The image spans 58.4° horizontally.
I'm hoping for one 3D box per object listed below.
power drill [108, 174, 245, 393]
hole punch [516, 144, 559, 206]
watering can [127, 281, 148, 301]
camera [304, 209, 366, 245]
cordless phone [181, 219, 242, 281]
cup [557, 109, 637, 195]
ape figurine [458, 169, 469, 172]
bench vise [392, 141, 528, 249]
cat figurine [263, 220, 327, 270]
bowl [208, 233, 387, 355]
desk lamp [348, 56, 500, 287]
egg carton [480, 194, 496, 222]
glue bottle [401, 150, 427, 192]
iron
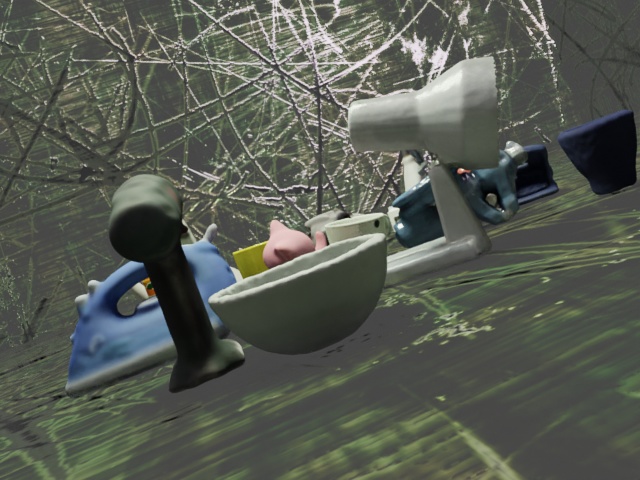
[{"bbox_3d":[-0.146,0.032,0.561,0.076,0.208,0.229,-21,3,-12],"label":"power drill"},{"bbox_3d":[0.324,-0.103,0.941,0.108,0.091,0.101,-19,3,17],"label":"hole punch"},{"bbox_3d":[-0.328,0.071,1.189,0.100,0.194,0.173,-19,4,24],"label":"watering can"},{"bbox_3d":[0.010,0.004,1.036,0.136,0.101,0.143,-19,4,31],"label":"camera"},{"bbox_3d":[-0.192,0.038,0.964,0.094,0.185,0.148,-19,4,21],"label":"cordless phone"},{"bbox_3d":[0.360,-0.107,0.744,0.092,0.095,0.117,-21,3,-9],"label":"cup"},{"bbox_3d":[0.284,-0.097,1.078,0.078,0.092,0.076,-22,4,-18],"label":"ape figurine"},{"bbox_3d":[0.183,-0.114,0.843,0.207,0.220,0.121,-21,3,-8],"label":"bench vise"},{"bbox_3d":[-0.020,0.025,0.700,0.067,0.118,0.128,-18,4,34],"label":"cat figurine"},{"bbox_3d":[-0.009,0.055,0.507,0.167,0.075,0.167,-20,3,2],"label":"bowl"},{"bbox_3d":[0.129,-0.079,0.655,0.203,0.213,0.118,-20,4,16],"label":"desk lamp"},{"bbox_3d":[0.217,-0.052,0.953,0.107,0.069,0.150,-23,4,-34],"label":"egg carton"},{"bbox_3d":[0.188,-0.105,1.103,0.037,0.173,0.078,-18,4,37],"label":"glue bottle"},{"bbox_3d":[-0.217,0.084,0.729,0.258,0.141,0.118,-21,3,-13],"label":"iron"}]
